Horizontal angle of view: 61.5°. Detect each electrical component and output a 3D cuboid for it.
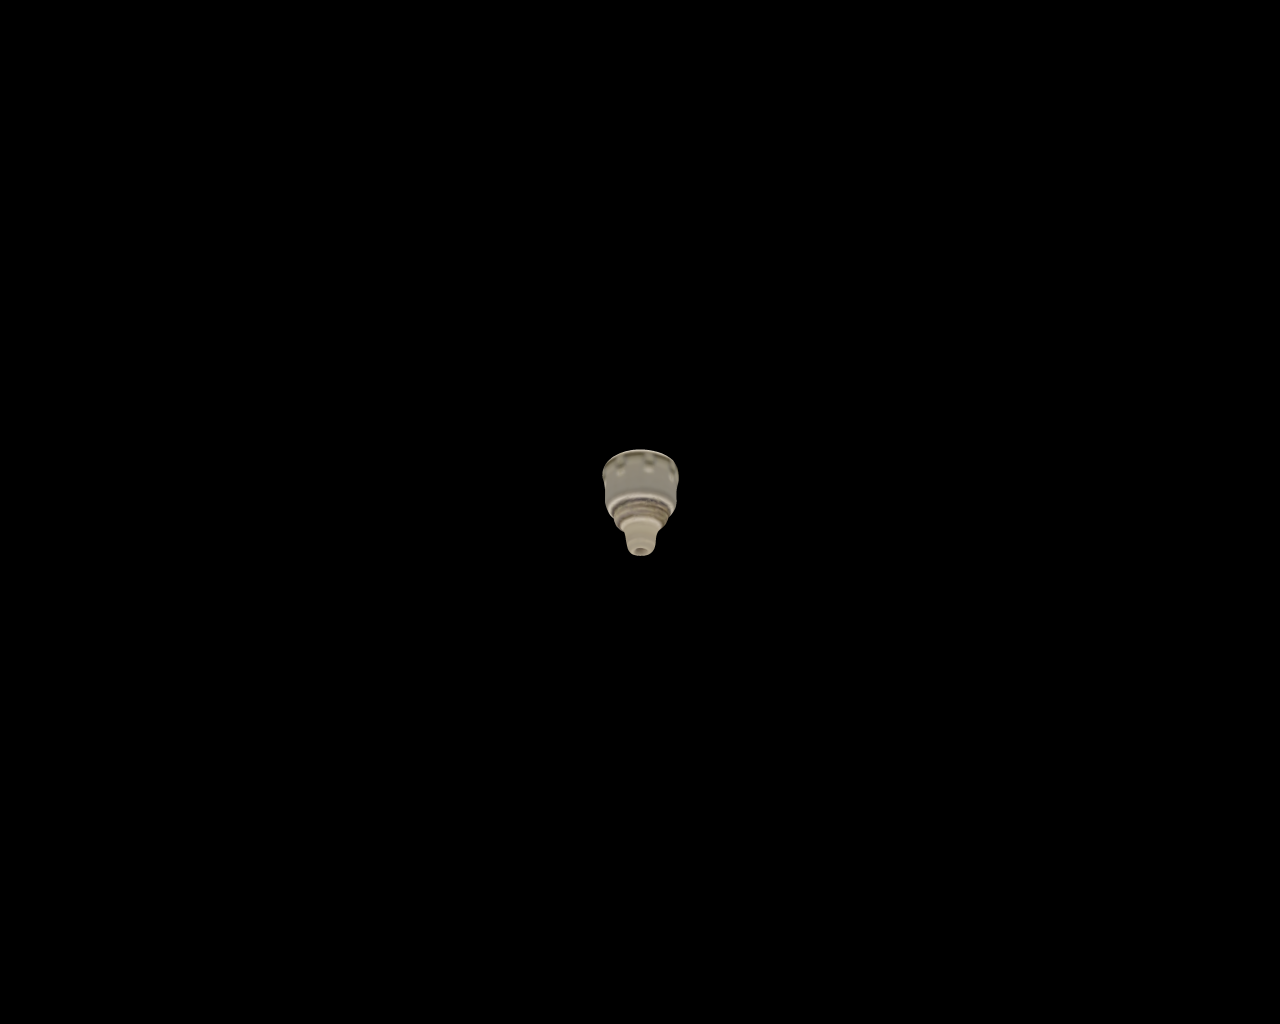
[{"bbox_3d":[0.001,-0.003,0.650,0.048,0.062,0.048,0,-28,0],"label":"electrical component"}]
